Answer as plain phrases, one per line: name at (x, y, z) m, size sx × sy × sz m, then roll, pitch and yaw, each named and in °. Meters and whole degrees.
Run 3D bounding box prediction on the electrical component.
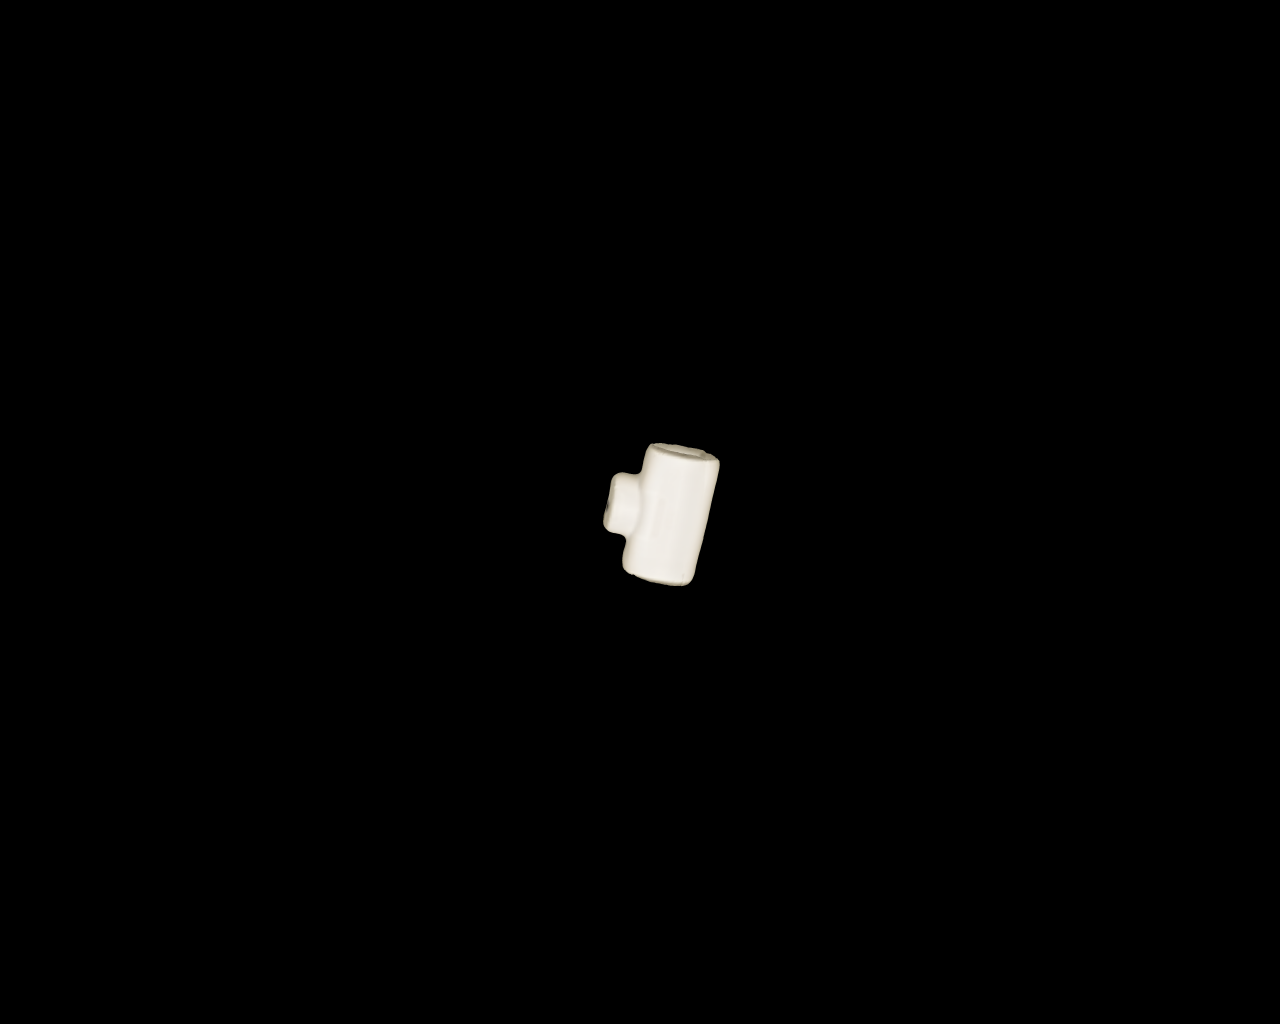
electrical component at (0.001, -0.003, 0.650) m, size 0.079 × 0.077 × 0.043 m, roll 11°, pitch 11°, yaw -2°
